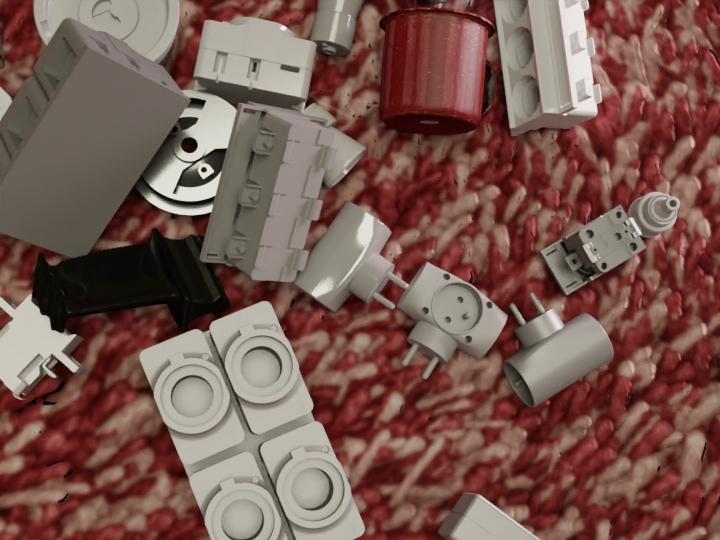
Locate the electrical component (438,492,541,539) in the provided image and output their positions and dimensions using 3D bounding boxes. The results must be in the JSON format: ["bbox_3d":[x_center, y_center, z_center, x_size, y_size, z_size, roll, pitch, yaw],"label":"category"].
[{"bbox_3d":[0.089,0.220,0.819,0.066,0.047,0.076,36,78,-1],"label":"electrical component"}]

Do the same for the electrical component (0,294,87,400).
[{"bbox_3d":[-0.247,0.058,0.802,0.081,0.042,0.063,42,81,1],"label":"electrical component"}]

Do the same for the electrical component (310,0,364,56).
[{"bbox_3d":[-0.019,-0.209,0.879,0.044,0.044,0.065,12,84,-6],"label":"electrical component"}]

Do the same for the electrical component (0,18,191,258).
[{"bbox_3d":[-0.208,-0.094,0.779,0.089,0.061,0.150,24,109,-43],"label":"electrical component"}]

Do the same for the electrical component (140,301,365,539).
[{"bbox_3d":[-0.081,0.129,0.803,0.105,0.060,0.186,-22,84,-11],"label":"electrical component"}]

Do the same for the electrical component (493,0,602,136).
[{"bbox_3d":[0.154,-0.179,0.885,0.063,0.079,0.121,-1,80,-30],"label":"electrical component"}]

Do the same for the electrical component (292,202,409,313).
[{"bbox_3d":[0.000,0.000,0.835,0.079,0.044,0.077,34,86,12],"label":"electrical component"}]

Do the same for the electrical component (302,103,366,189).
[{"bbox_3d":[-0.029,-0.099,0.856,0.055,0.045,0.045,44,78,1],"label":"electrical component"}]

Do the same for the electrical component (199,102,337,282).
[{"bbox_3d":[-0.065,-0.057,0.805,0.079,0.063,0.121,4,109,-40],"label":"electrical component"}]

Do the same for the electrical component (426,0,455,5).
[{"bbox_3d":[0.081,-0.272,0.877,0.048,0.100,0.099,14,73,-51],"label":"electrical component"}]

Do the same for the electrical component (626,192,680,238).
[{"bbox_3d":[0.243,-0.047,0.877,0.035,0.061,0.035,1,80,-8],"label":"electrical component"}]

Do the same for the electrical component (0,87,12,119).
[{"bbox_3d":[-0.312,-0.097,0.810,0.078,0.057,0.113,45,78,1],"label":"electrical component"}]

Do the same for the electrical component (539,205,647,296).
[{"bbox_3d":[0.192,-0.019,0.864,0.081,0.064,0.042,-30,85,-11],"label":"electrical component"}]

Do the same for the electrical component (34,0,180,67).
[{"bbox_3d":[-0.195,-0.193,0.841,0.108,0.060,0.108,1,80,-8],"label":"electrical component"}]

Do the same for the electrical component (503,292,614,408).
[{"bbox_3d":[0.148,0.056,0.855,0.077,0.044,0.079,-30,86,-11],"label":"electrical component"}]

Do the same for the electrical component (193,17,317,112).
[{"bbox_3d":[-0.083,-0.164,0.857,0.089,0.050,0.055,11,79,-6],"label":"electrical component"}]

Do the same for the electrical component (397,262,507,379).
[{"bbox_3d":[0.063,0.047,0.845,0.077,0.044,0.079,33,78,-1],"label":"electrical component"}]
